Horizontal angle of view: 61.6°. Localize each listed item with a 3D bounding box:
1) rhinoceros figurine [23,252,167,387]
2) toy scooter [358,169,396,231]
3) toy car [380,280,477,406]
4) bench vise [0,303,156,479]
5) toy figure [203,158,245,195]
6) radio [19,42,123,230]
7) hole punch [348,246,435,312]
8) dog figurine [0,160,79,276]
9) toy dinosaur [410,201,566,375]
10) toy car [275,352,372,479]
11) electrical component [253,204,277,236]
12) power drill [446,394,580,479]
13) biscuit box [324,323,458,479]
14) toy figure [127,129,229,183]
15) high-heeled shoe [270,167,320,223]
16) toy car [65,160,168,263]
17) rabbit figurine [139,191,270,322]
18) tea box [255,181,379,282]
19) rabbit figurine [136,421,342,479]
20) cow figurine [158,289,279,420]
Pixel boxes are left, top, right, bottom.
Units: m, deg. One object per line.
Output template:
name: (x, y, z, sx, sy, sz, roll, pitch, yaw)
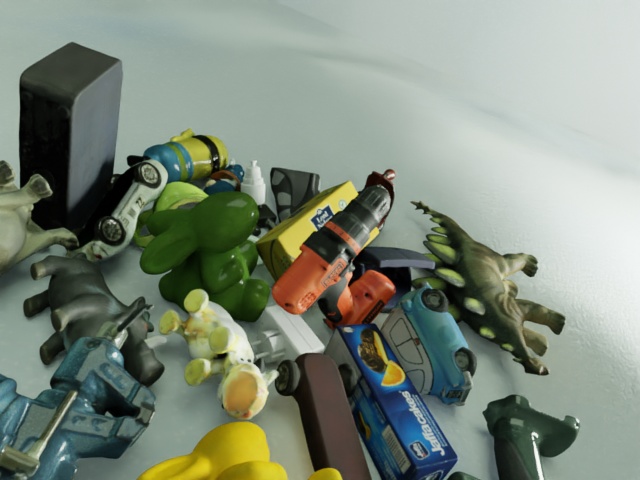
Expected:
rhinoceros figurine: (-0.241, 0.089, 0.579, 0.190, 0.073, 0.112, 40, 27, 30)
toy scooter: (0.077, -0.056, 0.928, 0.075, 0.135, 0.184, 38, 36, 22)
toy car: (0.129, 0.142, 0.702, 0.103, 0.109, 0.162, -13, 52, -11)
bench vise: (-0.263, 0.128, 0.422, 0.240, 0.129, 0.223, 30, 56, -12)
toy figure: (-0.161, -0.084, 0.894, 0.058, 0.064, 0.154, 6, 32, 2)
radio: (-0.324, -0.123, 0.700, 0.073, 0.229, 0.131, 19, 36, -3)
hole punch: (0.102, 0.043, 0.839, 0.142, 0.092, 0.116, 0, 33, -26)
dog figurine: (-0.400, 0.008, 0.592, 0.173, 0.121, 0.190, 3, 35, 40)
toy dinosaur: (0.258, 0.057, 0.899, 0.199, 0.105, 0.472, 11, 28, -10)
toy car: (0.011, 0.207, 0.555, 0.089, 0.053, 0.202, 12, 41, -31)
electrical component: (-0.109, -0.040, 0.897, 0.063, 0.021, 0.094, -6, 41, -37)
power drill: (0.245, 0.281, 0.577, 0.232, 0.085, 0.207, 22, 39, 6)
biscuit box: (0.074, 0.187, 0.622, 0.063, 0.059, 0.203, 2, 37, -29)
toy figure: (-0.232, -0.128, 0.903, 0.089, 0.082, 0.180, 29, 30, 19)
high-heeled shoe: (-0.047, -0.050, 0.939, 0.086, 0.145, 0.249, 8, 5, -16)
toy car: (-0.270, -0.038, 0.720, 0.056, 0.074, 0.202, 54, 34, -33)
rabbit figurine: (-0.134, 0.005, 0.660, 0.159, 0.170, 0.121, 7, 41, -16)
tea box: (-0.002, -0.002, 0.782, 0.169, 0.068, 0.098, -42, 107, -36)
rabbit figurine: (-0.073, 0.226, 0.453, 0.162, 0.121, 0.173, -3, 24, -19)
cow figurine: (-0.099, 0.133, 0.582, 0.168, 0.068, 0.098, 45, -2, 39)
